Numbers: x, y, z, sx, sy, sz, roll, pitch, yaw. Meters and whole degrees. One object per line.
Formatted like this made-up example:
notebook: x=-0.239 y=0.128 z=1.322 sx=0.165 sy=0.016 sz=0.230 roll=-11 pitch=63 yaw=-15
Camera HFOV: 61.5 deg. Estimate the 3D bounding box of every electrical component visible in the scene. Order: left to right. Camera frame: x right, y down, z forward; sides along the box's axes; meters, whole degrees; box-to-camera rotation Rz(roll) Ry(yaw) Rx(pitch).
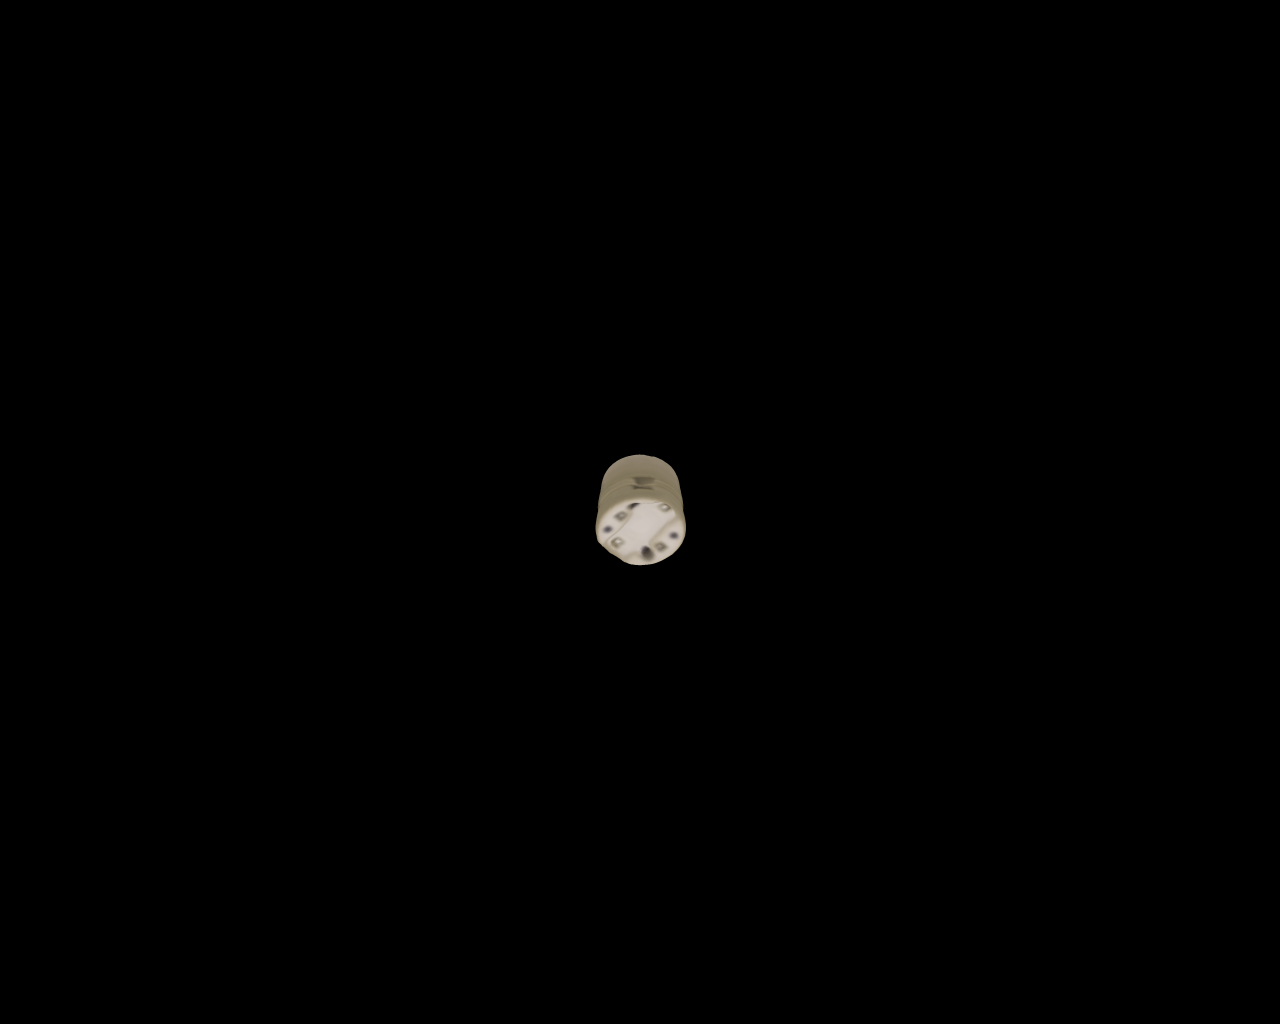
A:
electrical component: x=0.001 y=-0.003 z=0.650 sx=0.055 sy=0.055 sz=0.047 roll=0 pitch=40 yaw=0
